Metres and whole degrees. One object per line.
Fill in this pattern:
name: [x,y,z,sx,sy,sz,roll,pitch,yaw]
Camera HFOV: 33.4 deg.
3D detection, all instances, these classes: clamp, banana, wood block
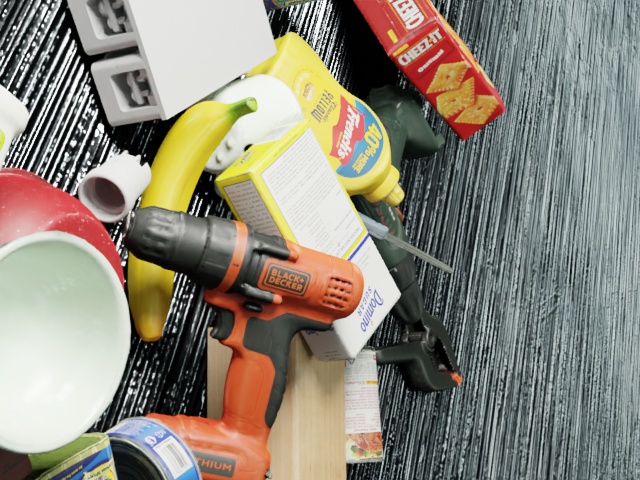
clamp: [0.114,0.106,1.247,0.209,0.036,0.164,44,48,-46]
banana: [-0.110,-0.024,0.801,0.037,0.070,0.198,18,97,-37]
wood block: [-0.035,0.176,0.895,0.090,0.091,0.206,16,70,-60]

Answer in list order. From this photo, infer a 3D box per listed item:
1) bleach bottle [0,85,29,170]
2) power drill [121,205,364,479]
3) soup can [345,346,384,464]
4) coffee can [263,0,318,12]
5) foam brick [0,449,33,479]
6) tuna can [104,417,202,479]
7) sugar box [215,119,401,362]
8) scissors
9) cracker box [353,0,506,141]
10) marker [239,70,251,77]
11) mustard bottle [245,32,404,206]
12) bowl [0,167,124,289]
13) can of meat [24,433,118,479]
bleach bottle: [-0.239,0.017,0.572,0.102,0.068,0.250,43,51,-50]
power drill: [-0.076,0.078,0.774,0.184,0.057,0.188,17,99,-19]
soup can: [0.020,0.150,0.960,0.068,0.069,0.102,16,68,-60]
coffee can: [-0.018,-0.263,0.956,0.102,0.140,0.103,19,68,-60]
foam brick: [-0.213,0.130,0.609,0.078,0.051,0.053,-41,122,-57]
tuna can: [-0.125,0.167,0.732,0.033,0.086,0.086,-27,109,-59]
sugar box: [-0.006,0.001,0.853,0.093,0.048,0.176,-48,119,-44]
scissors: [0.049,-0.008,1.021,0.016,0.201,0.096,-58,-173,12]
cracker box: [0.112,-0.228,1.194,0.213,0.072,0.164,37,21,-55]
marker: [-0.088,-0.203,0.943,0.020,0.020,0.121,-49,128,-54]
mustard bottle: [0.011,-0.097,0.999,0.191,0.058,0.096,42,57,-24]
bowl: [-0.177,0.030,0.692,0.161,0.055,0.162,17,71,-60]
can of meat: [-0.168,0.179,0.679,0.101,0.058,0.084,-23,104,-61]
